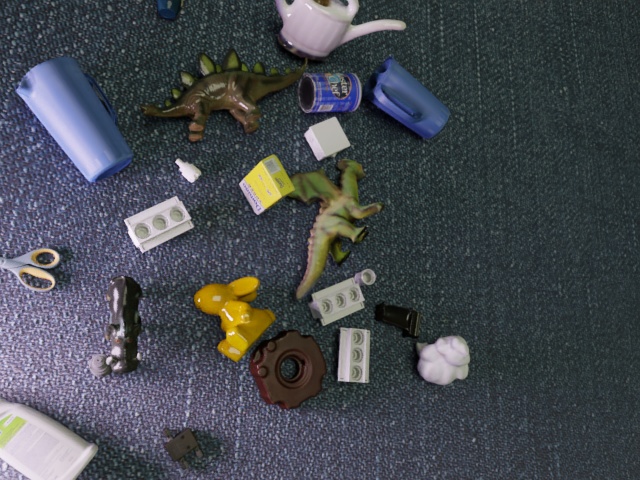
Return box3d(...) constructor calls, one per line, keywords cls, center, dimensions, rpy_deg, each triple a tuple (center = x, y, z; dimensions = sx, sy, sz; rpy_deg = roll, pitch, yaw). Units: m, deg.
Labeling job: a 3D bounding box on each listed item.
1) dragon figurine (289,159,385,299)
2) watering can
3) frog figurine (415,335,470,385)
box3d(cls="dragon figurine", center=(0.004, -0.065, 1.301), dimensions=(0.244, 0.120, 0.417), rpy_deg=(41, 60, 9))
box3d(cls="watering can", center=(0.034, -0.565, 1.365), dimensions=(0.346, 0.220, 0.106), rpy_deg=(17, 53, -21))
box3d(cls="frog figurine", center=(0.322, 0.304, 1.298), dimensions=(0.136, 0.158, 0.125), rpy_deg=(37, 66, -13))
